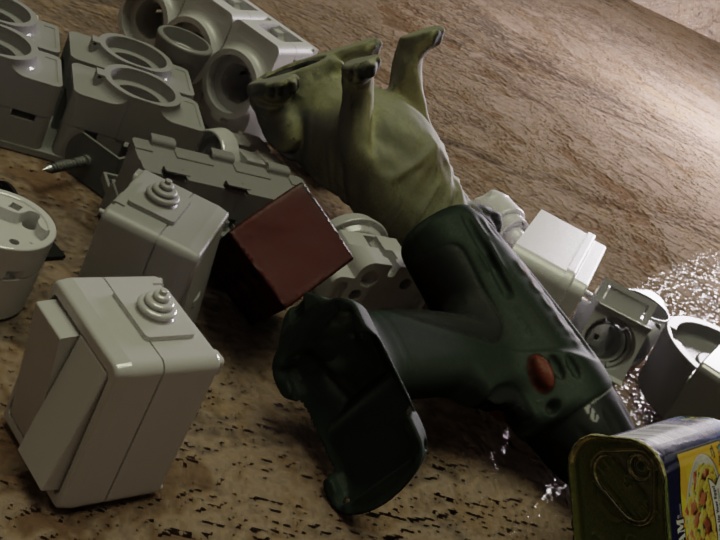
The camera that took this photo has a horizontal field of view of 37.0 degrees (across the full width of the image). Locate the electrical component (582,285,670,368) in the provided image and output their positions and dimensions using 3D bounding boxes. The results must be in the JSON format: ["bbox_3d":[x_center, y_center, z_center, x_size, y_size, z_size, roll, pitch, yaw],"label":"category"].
[{"bbox_3d":[0.199,0.035,0.850,0.079,0.044,0.077,34,26,14],"label":"electrical component"}]

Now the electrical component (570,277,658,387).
[{"bbox_3d":[0.172,0.049,0.769,0.042,0.081,0.064,28,3,-1],"label":"electrical component"}]

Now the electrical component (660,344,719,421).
[{"bbox_3d":[0.222,0.101,0.675,0.056,0.108,0.109,35,26,21],"label":"electrical component"}]

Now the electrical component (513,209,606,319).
[{"bbox_3d":[0.133,0.012,0.788,0.057,0.078,0.113,30,25,9],"label":"electrical component"}]

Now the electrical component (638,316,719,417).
[{"bbox_3d":[0.255,0.090,0.783,0.108,0.060,0.108,22,26,-12],"label":"electrical component"}]

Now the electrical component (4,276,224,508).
[{"bbox_3d":[-0.109,0.046,0.462,0.061,0.096,0.061,-1,38,-46],"label":"electrical component"}]

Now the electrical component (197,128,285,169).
[{"bbox_3d":[-0.091,-0.074,0.767,0.055,0.048,0.066,10,30,-48],"label":"electrical component"}]

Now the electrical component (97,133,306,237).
[{"bbox_3d":[-0.093,-0.037,0.674,0.121,0.063,0.078,11,30,-32],"label":"electrical component"}]

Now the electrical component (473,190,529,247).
[{"bbox_3d":[0.121,-0.035,0.904,0.043,0.043,0.062,3,36,-41],"label":"electrical component"}]

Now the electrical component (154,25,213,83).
[{"bbox_3d":[-0.145,-0.149,0.826,0.044,0.065,0.044,23,26,-12],"label":"electrical component"}]

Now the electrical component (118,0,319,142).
[{"bbox_3d":[-0.122,-0.178,0.875,0.150,0.089,0.062,38,27,20],"label":"electrical component"}]

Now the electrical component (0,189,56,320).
[{"bbox_3d":[-0.188,-0.008,0.543,0.055,0.047,0.055,22,26,-12],"label":"electrical component"}]

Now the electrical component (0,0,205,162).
[{"bbox_3d":[-0.206,-0.125,0.729,0.186,0.060,0.105,15,28,-26],"label":"electrical component"}]

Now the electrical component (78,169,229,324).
[{"bbox_3d":[-0.107,-0.003,0.556,0.061,0.096,0.061,26,27,-3],"label":"electrical component"}]

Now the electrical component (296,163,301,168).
[{"bbox_3d":[-0.035,-0.098,0.868,0.048,0.048,0.062,5,41,-40],"label":"electrical component"}]

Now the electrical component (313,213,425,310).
[{"bbox_3d":[0.000,0.000,0.704,0.078,0.058,0.057,8,35,-36],"label":"electrical component"}]
